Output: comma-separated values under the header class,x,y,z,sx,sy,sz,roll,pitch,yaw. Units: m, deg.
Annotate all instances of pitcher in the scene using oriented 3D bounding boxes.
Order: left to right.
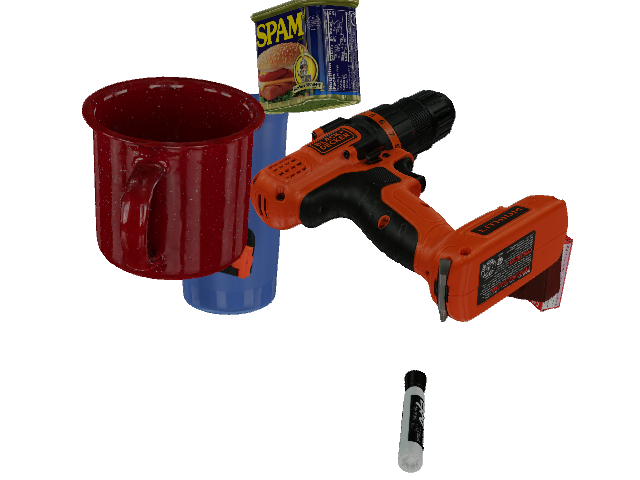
class,x,y,z,sx,sy,sz,roll,pitch,yaw
pitcher,-0.103,-0.041,1.198,0.145,0.243,0.148,16,23,38

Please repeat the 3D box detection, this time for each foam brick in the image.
class,x,y,z,sx,sy,sz,roll,pitch,yaw
foam brick,0.188,0.011,0.964,0.053,0.078,0.051,9,16,26

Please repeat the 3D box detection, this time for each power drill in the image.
class,x,y,z,sx,sy,sz,roll,pitch,yaw
power drill,0.073,-0.032,0.731,0.184,0.057,0.188,-31,44,-28

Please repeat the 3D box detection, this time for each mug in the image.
class,x,y,z,sx,sy,sz,roll,pitch,yaw
mug,-0.079,-0.027,0.553,0.093,0.081,0.117,7,29,4

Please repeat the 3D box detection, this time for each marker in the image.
class,x,y,z,sx,sy,sz,roll,pitch,yaw
marker,0.075,0.142,0.861,0.020,0.020,0.121,0,26,8

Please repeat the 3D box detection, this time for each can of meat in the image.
class,x,y,z,sx,sy,sz,roll,pitch,yaw
can of meat,-0.012,-0.151,0.886,0.057,0.084,0.102,-5,2,-36

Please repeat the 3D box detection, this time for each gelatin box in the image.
class,x,y,z,sx,sy,sz,roll,pitch,yaw
gelatin box,0.242,0.023,1.192,0.030,0.089,0.073,-10,31,-23

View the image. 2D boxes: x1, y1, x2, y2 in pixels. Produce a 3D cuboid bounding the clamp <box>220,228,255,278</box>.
class,x,y,z,sx,sy,sz,roll,pitch,yaw
clamp,-0.109,-0.010,0.982,0.172,0.039,0.120,26,33,37
